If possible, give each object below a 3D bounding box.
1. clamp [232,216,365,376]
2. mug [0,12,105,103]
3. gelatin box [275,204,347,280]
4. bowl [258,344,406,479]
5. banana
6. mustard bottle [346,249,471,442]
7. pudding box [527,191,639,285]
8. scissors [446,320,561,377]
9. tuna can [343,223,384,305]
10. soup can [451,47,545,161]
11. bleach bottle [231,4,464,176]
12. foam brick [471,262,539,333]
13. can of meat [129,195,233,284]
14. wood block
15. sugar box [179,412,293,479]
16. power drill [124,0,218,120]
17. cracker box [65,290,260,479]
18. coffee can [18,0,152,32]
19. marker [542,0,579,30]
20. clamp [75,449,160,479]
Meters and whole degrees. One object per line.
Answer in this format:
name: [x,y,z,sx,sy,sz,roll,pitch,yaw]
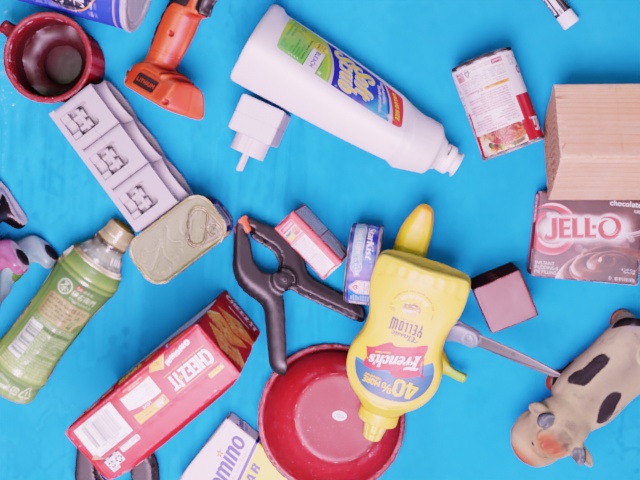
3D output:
clamp: [-0.046,0.056,1.135,0.171,0.039,0.120,47,63,3]
mug: [-0.286,-0.194,1.127,0.117,0.081,0.093,31,95,2]
gelatin box: [-0.007,0.001,1.117,0.030,0.089,0.073,-43,90,9]
bowl: [0.016,0.188,1.123,0.162,0.055,0.162,1,80,-6]
banana: [0.106,0.058,1.126,0.070,0.037,0.198,-9,105,20]
mustard bottle: [0.078,0.112,1.064,0.096,0.058,0.192,18,104,6]
pudding box: [0.279,-0.002,1.122,0.113,0.039,0.090,5,93,3]
scissors: [0.138,0.108,1.095,0.202,0.016,0.096,37,123,8]
tuna can: [0.046,0.025,1.117,0.034,0.086,0.086,7,94,5]
soup can: [0.184,-0.141,1.107,0.068,0.068,0.102,-20,91,5]
bleach bottle: [0.037,-0.145,1.111,0.250,0.102,0.068,29,130,-5]
foam brick: [0.190,0.060,1.113,0.053,0.078,0.051,-23,93,5]
can of meat: [-0.143,-0.003,1.128,0.102,0.084,0.057,-37,90,5]
wood block: [0.336,-0.098,1.074,0.206,0.090,0.091,0,65,4]
sugar box: [-0.058,0.279,1.159,0.176,0.048,0.093,37,94,0]
power drill: [-0.121,-0.222,1.085,0.057,0.185,0.188,17,100,-40]
cracker box: [-0.147,0.140,1.073,0.164,0.213,0.072,-40,92,5]
coffee can: [-0.250,-0.284,1.109,0.140,0.103,0.103,16,94,3]
marker: [0.228,-0.274,1.120,0.020,0.020,0.121,-38,90,5]
clamp: [-0.199,0.285,1.173,0.164,0.036,0.210,-20,92,4]
